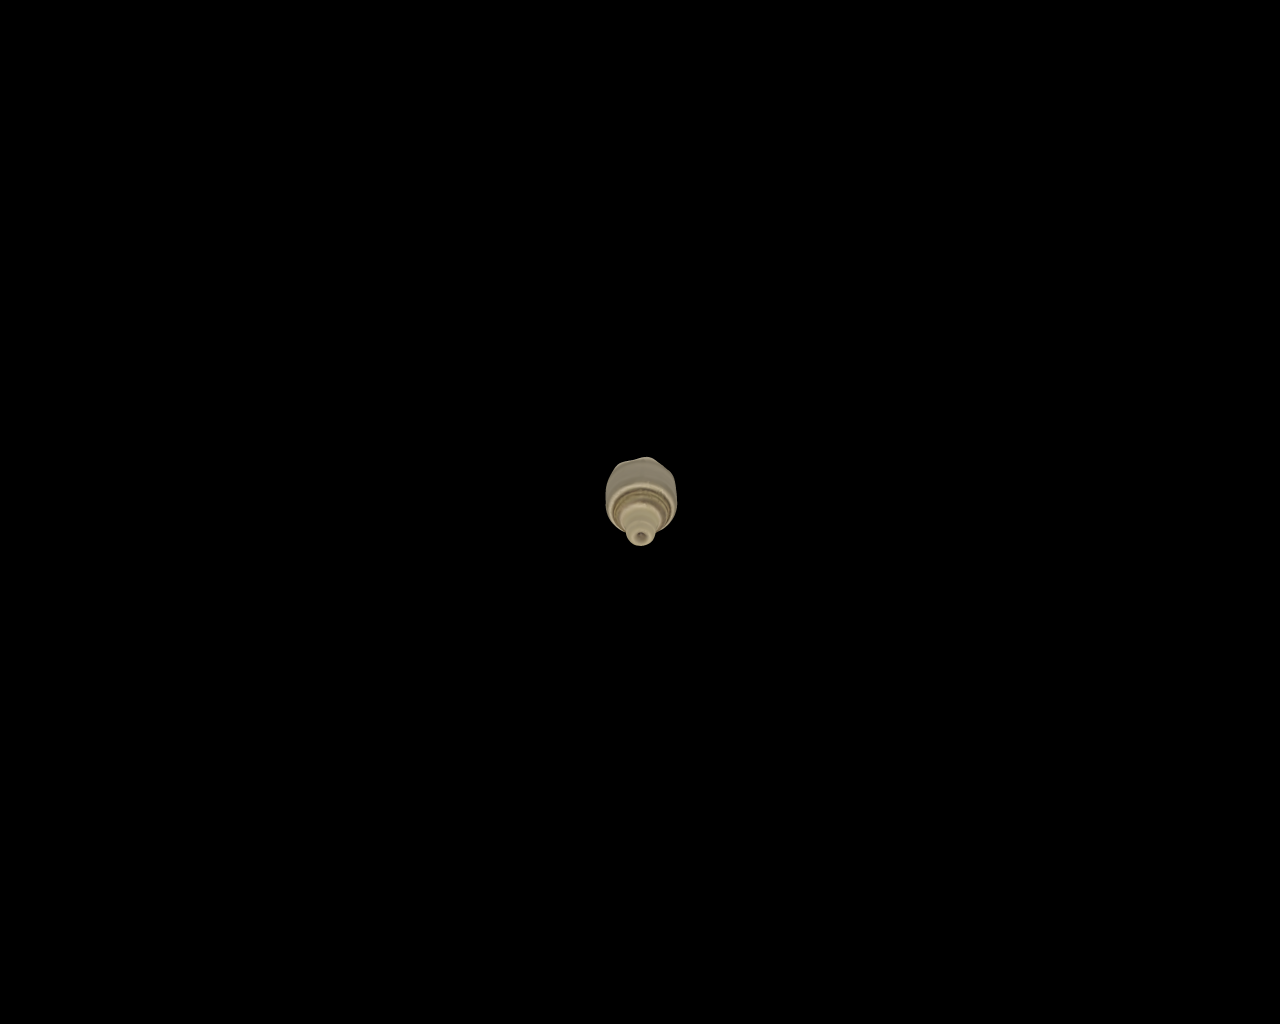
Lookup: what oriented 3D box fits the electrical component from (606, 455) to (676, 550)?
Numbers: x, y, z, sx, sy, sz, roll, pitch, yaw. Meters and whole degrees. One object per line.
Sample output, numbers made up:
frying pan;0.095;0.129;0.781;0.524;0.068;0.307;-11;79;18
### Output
electrical component;0.001;-0.003;0.650;0.043;0.043;0.062;0;36;0
